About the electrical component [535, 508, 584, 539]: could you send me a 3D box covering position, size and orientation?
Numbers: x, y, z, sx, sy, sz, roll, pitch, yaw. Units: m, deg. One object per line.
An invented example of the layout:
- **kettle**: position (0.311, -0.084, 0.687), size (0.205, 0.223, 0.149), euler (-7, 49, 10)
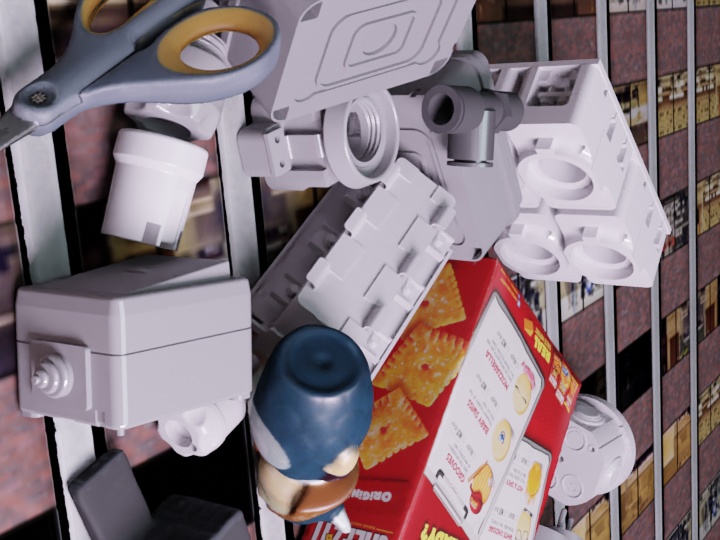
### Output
- **electrical component**: position (0.155, 0.226, 0.851), size (0.138, 0.052, 0.073), euler (52, 53, -46)

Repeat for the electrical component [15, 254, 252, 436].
- **electrical component**: position (-0.097, 0.028, 0.447), size (0.096, 0.062, 0.061), euler (-10, 101, -55)

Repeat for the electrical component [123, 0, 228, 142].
- **electrical component**: position (-0.078, -0.091, 0.479), size (0.043, 0.043, 0.062), euler (32, 65, -53)

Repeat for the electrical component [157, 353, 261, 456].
- **electrical component**: position (-0.069, 0.060, 0.518), size (0.061, 0.035, 0.035), euler (-46, 129, -47)

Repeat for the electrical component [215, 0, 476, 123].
- **electrical component**: position (-0.006, -0.126, 0.506), size (0.113, 0.057, 0.078), euler (-23, 155, -31)

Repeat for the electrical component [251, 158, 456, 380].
- **electrical component**: position (0.000, 0.000, 0.576), size (0.079, 0.063, 0.121), euler (38, 53, -4)

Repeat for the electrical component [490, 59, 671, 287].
- **electrical component**: position (0.135, -0.058, 0.744), size (0.186, 0.105, 0.060), euler (50, 53, -46)

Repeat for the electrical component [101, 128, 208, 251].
- **electrical component**: position (-0.091, -0.035, 0.471), size (0.040, 0.040, 0.046), euler (17, 86, -55)

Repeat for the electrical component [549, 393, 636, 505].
- **electrical component**: position (0.169, 0.141, 0.841), size (0.051, 0.080, 0.080), euler (-14, 105, -49)

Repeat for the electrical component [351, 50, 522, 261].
- **electrical component**: position (0.043, -0.068, 0.631), size (0.057, 0.078, 0.113), euler (-49, 131, -38)

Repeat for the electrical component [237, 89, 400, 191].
- **electrical component**: position (-0.017, -0.071, 0.561), size (0.078, 0.057, 0.058), euler (-36, 122, -49)
